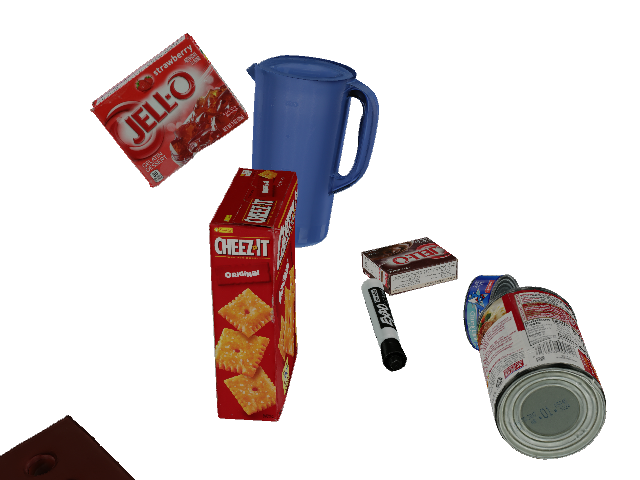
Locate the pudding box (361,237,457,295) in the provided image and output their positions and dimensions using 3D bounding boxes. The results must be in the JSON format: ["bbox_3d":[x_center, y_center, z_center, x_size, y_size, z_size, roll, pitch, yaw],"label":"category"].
[{"bbox_3d":[0.128,0.036,1.534,0.113,0.039,0.090,-15,25,-19],"label":"pudding box"}]

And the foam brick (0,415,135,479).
[{"bbox_3d":[-0.110,0.129,0.482,0.052,0.051,0.078,-31,44,-31],"label":"foam brick"}]

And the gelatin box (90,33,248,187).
[{"bbox_3d":[-0.109,-0.094,0.770,0.089,0.073,0.030,-35,20,3],"label":"gelatin box"}]

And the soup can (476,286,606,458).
[{"bbox_3d":[0.138,0.081,0.675,0.068,0.068,0.102,0,24,2],"label":"soup can"}]

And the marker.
[{"bbox_3d":[0.051,0.068,0.872,0.020,0.020,0.121,0,28,-7],"label":"marker"}]

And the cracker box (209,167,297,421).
[{"bbox_3d":[-0.063,0.052,1.098,0.072,0.214,0.164,3,23,5],"label":"cracker box"}]

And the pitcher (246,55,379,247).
[{"bbox_3d":[-0.021,-0.116,1.418,0.144,0.243,0.149,-3,24,-22],"label":"pitcher"}]

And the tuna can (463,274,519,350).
[{"bbox_3d":[0.189,0.080,1.166,0.034,0.086,0.086,0,0,34],"label":"tuna can"}]
